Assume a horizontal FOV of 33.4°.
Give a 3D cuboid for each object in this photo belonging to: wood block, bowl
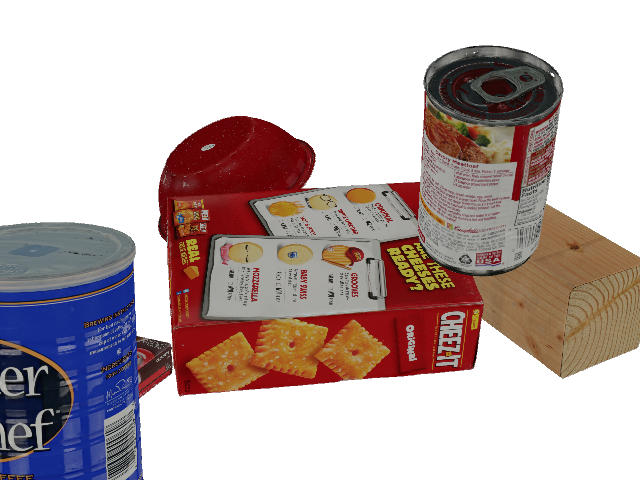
[{"bbox_3d":[0.186,0.025,0.968,0.090,0.090,0.206,-16,32,-26],"label":"wood block"},{"bbox_3d":[-0.089,-0.065,0.972,0.162,0.055,0.162,-21,31,13],"label":"bowl"}]

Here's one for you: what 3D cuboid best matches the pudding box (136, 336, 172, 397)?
[{"bbox_3d":[-0.214,0.122,1.035,0.114,0.039,0.089,7,21,24],"label":"pudding box"}]

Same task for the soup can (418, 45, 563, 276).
[{"bbox_3d":[0.086,-0.040,0.554,0.068,0.102,0.068,-1,42,1],"label":"soup can"}]

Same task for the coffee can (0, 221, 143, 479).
[{"bbox_3d":[-0.146,0.070,0.561,0.103,0.140,0.103,0,16,0],"label":"coffee can"}]

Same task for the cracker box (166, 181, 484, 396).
[{"bbox_3d":[-0.005,0.031,0.796,0.213,0.072,0.164,-4,35,-8],"label":"cracker box"}]
